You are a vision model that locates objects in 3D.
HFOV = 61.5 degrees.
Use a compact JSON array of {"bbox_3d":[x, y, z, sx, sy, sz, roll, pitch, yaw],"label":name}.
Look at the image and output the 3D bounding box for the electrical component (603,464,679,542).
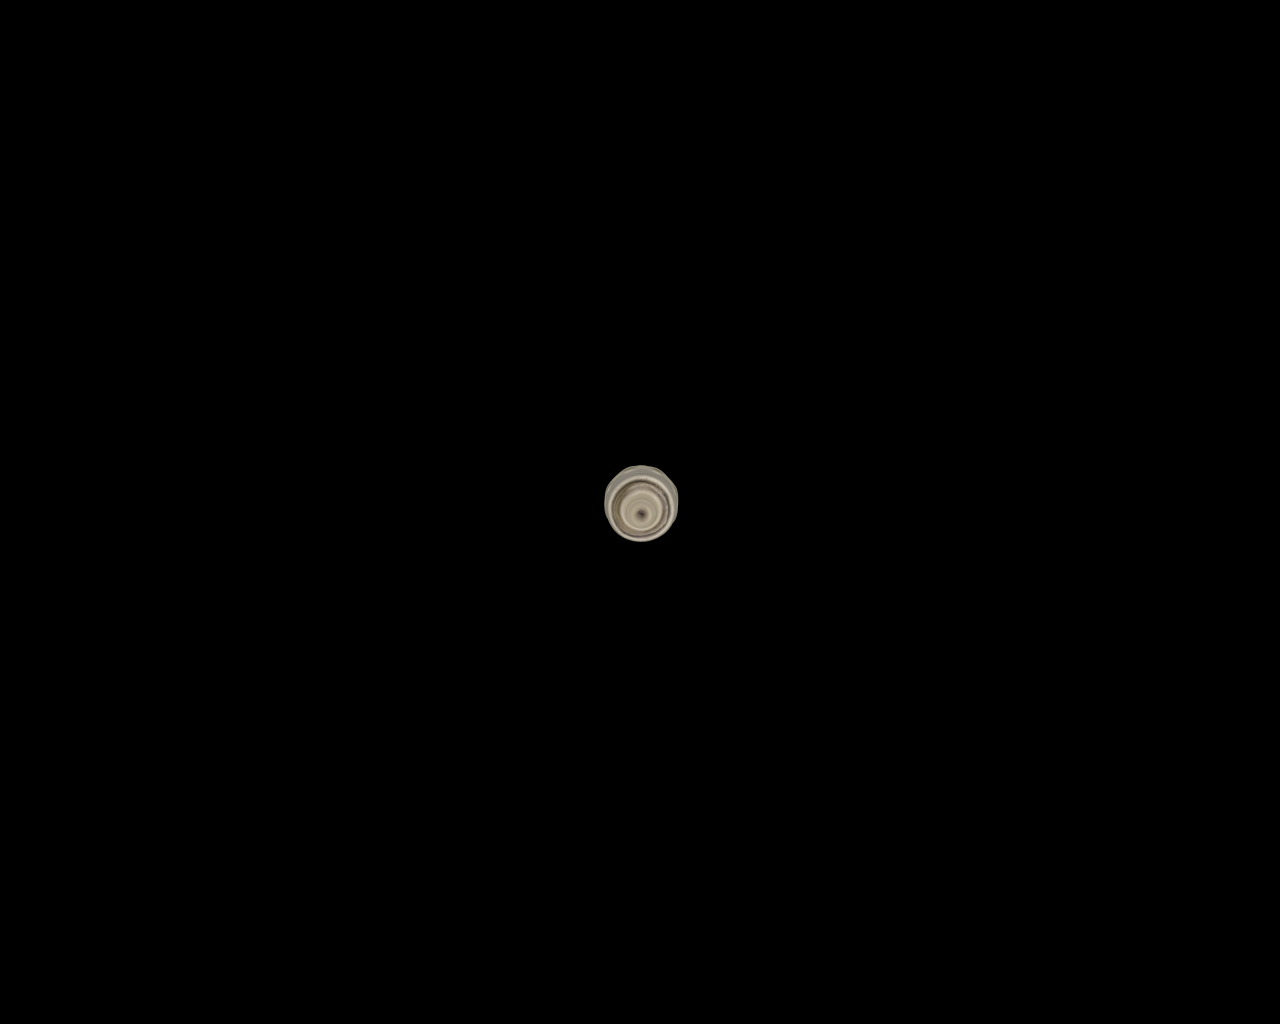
[{"bbox_3d":[0.001,-0.003,0.650,0.048,0.048,0.062,0,9,0],"label":"electrical component"}]
